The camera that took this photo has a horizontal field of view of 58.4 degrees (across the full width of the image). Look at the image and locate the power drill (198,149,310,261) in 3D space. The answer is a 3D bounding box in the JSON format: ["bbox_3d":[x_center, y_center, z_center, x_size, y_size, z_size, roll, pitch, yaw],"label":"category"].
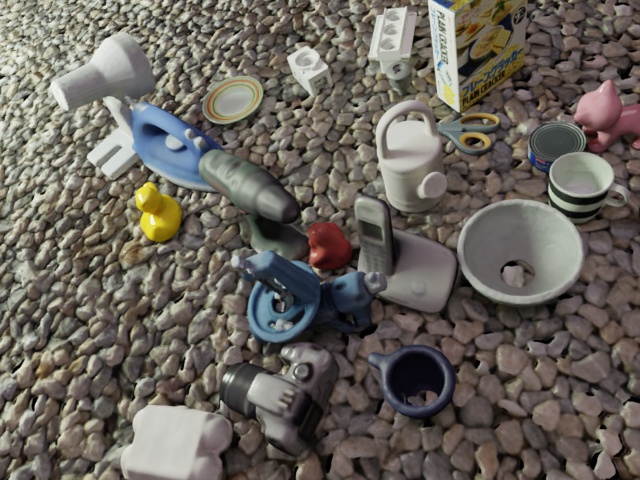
[{"bbox_3d":[-0.087,-0.044,0.880,0.228,0.209,0.076,36,73,31],"label":"power drill"}]

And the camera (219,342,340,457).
[{"bbox_3d":[-0.063,0.199,0.783,0.136,0.101,0.143,16,64,24],"label":"camera"}]

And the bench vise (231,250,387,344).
[{"bbox_3d":[-0.023,0.059,0.789,0.207,0.220,0.121,-28,55,-3],"label":"bench vise"}]

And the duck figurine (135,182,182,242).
[{"bbox_3d":[-0.296,-0.055,1.022,0.077,0.086,0.104,-17,55,5],"label":"duck figurine"}]

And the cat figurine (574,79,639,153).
[{"bbox_3d":[0.449,-0.194,0.877,0.127,0.118,0.067,-7,57,12],"label":"cat figurine"}]

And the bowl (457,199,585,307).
[{"bbox_3d":[0.280,0.029,0.809,0.167,0.075,0.167,-7,57,12],"label":"bowl"}]

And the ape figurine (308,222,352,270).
[{"bbox_3d":[0.008,0.003,0.893,0.076,0.092,0.078,29,70,29],"label":"ape figurine"}]

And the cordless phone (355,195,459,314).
[{"bbox_3d":[0.115,0.016,0.798,0.147,0.185,0.094,16,64,25],"label":"cordless phone"}]

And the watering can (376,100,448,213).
[{"bbox_3d":[0.143,-0.131,0.878,0.101,0.194,0.172,-42,57,-12],"label":"watering can"}]

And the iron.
[{"bbox_3d":[-0.254,-0.182,1.056,0.257,0.142,0.119,27,69,29],"label":"iron"}]

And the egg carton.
[{"bbox_3d":[-0.195,0.284,0.786,0.150,0.069,0.107,1,59,17],"label":"egg carton"}]

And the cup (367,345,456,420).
[{"bbox_3d":[0.118,0.189,0.742,0.117,0.095,0.092,21,66,27],"label":"cup"}]

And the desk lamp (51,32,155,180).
[{"bbox_3d":[-0.398,-0.261,1.104,0.117,0.214,0.203,34,72,31],"label":"desk lamp"}]
